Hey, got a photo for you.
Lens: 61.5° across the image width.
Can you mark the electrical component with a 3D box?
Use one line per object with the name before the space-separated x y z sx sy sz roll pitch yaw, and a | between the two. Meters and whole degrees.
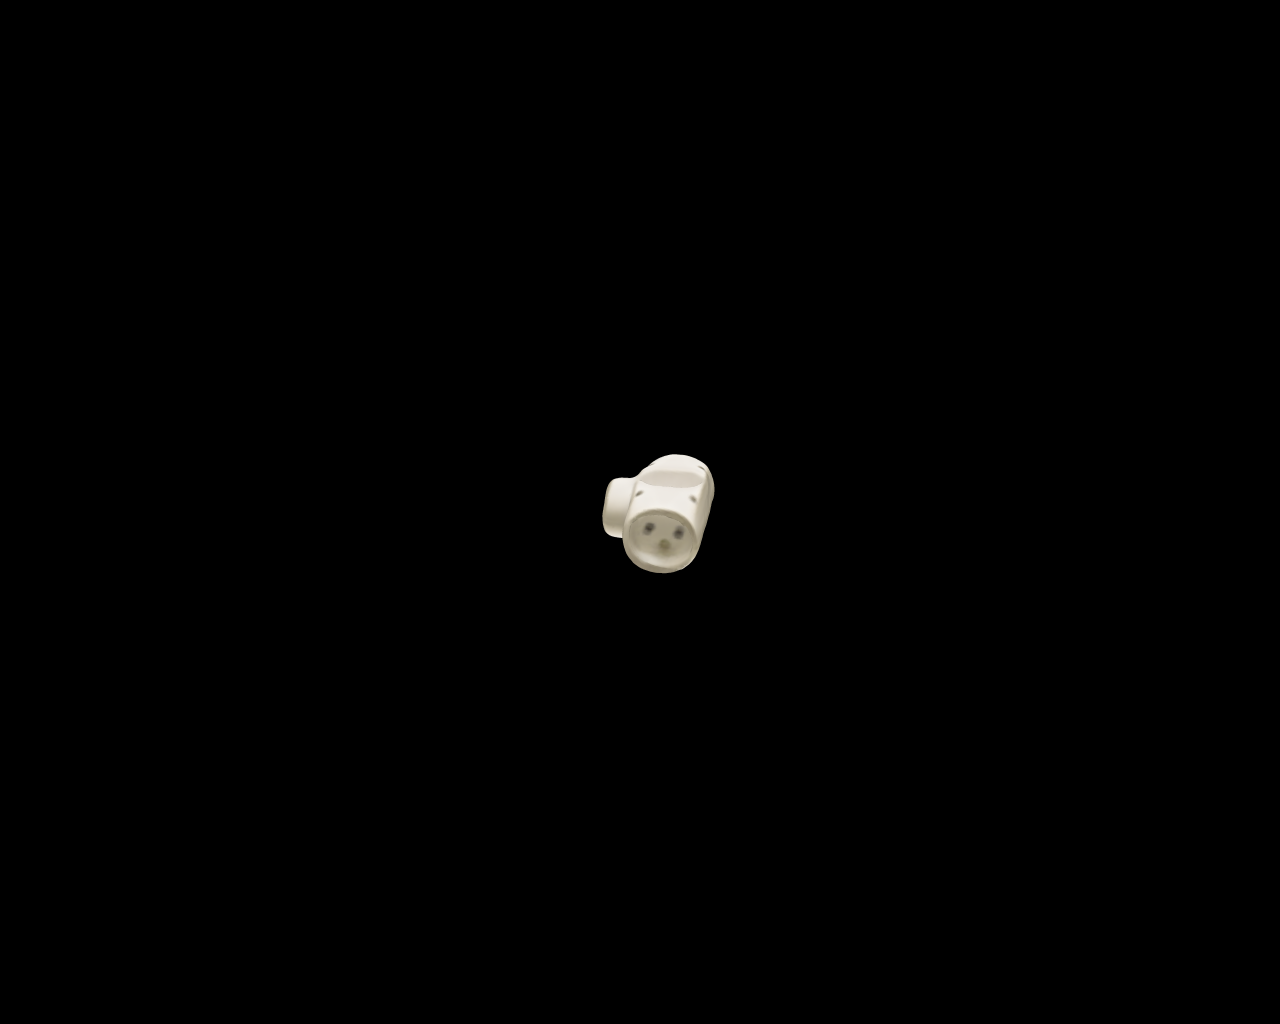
electrical component | 0.001 -0.003 0.650 0.079 0.043 0.077 5 29 10
